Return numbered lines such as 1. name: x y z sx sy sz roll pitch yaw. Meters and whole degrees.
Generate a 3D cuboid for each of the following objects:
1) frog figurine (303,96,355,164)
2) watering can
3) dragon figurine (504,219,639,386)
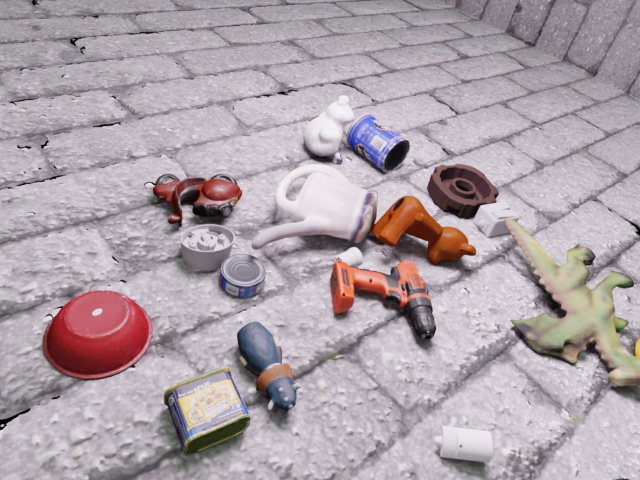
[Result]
1. frog figurine: 0.023 -0.294 1.328 0.122 0.155 0.141 10 40 -4
2. watering can: 0.003 -0.055 1.086 0.224 0.101 0.356 19 39 5
3. dragon figurine: 0.483 0.128 1.034 0.246 0.119 0.415 -30 56 -31
